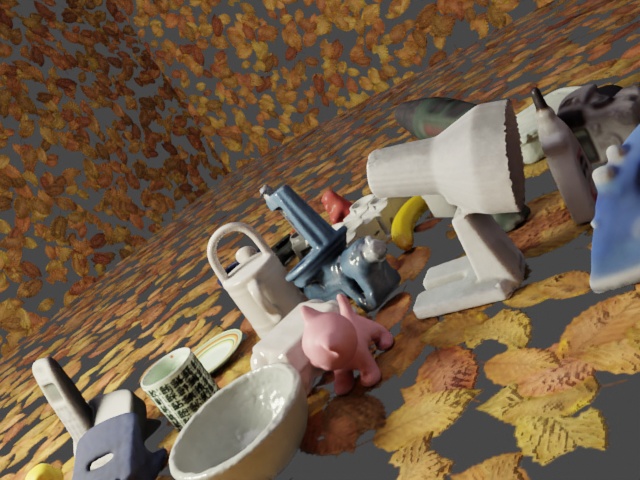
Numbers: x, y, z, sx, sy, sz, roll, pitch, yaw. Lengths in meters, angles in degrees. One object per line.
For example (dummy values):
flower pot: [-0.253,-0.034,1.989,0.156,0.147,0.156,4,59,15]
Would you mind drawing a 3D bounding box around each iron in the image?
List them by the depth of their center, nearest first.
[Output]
iron: [0.347,-0.071,0.550,0.258,0.141,0.118,-33,16,0]

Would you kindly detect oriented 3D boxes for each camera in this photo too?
camera: [0.413,-0.184,0.828,0.137,0.101,0.142,-43,19,-33]

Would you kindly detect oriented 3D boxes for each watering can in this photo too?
watering can: [-0.111,0.059,0.937,0.101,0.194,0.172,-39,17,-21]

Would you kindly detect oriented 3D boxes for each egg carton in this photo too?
egg carton: [-0.019,0.139,0.756,0.150,0.069,0.107,-42,18,-29]

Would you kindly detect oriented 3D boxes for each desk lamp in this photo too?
desk lamp: [0.160,-0.034,0.661,0.202,0.214,0.118,-22,20,33]

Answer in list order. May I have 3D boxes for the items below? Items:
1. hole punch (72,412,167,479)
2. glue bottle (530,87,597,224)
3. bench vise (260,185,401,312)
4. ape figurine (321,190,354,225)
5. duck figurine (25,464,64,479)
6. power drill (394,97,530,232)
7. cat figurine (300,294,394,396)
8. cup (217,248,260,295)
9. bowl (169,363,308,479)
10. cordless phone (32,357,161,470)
hole punch: [-0.265,0.291,0.735,0.108,0.091,0.101,-29,17,12]
glue bottle: [0.295,-0.108,0.698,0.037,0.173,0.078,-21,20,35]
bench vise: [0.013,-0.003,0.839,0.206,0.220,0.122,-20,21,38]
ape figurine: [0.037,-0.064,1.205,0.076,0.092,0.078,-22,20,34]
duck figurine: [-0.358,0.342,0.771,0.078,0.086,0.104,-41,18,-25]
power drill: [0.203,-0.111,0.815,0.076,0.209,0.229,-36,16,-10]
cat figurine: [0.023,0.112,0.666,0.067,0.118,0.128,-24,18,27]
cup: [-0.124,0.078,1.085,0.118,0.095,0.091,-44,19,-33]
bowl: [-0.074,0.216,0.623,0.167,0.075,0.167,-30,16,10]
cordless phone: [-0.341,0.245,0.843,0.147,0.185,0.094,-23,19,30]
